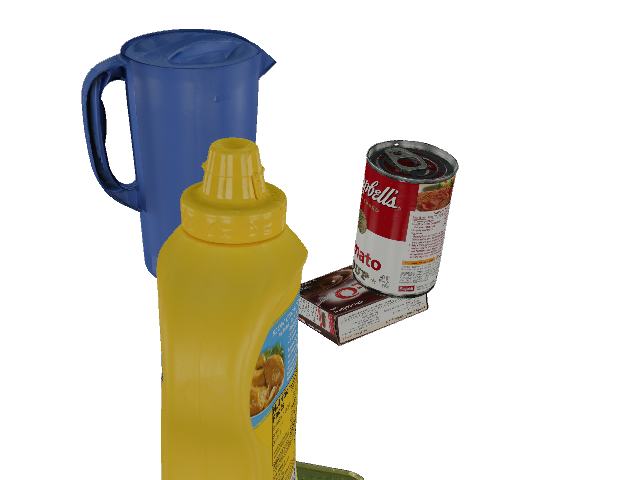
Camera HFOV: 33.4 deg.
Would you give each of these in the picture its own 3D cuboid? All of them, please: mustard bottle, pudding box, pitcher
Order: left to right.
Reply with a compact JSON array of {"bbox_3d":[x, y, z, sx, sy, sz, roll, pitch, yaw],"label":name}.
[{"bbox_3d":[-0.135,-0.079,1.054,0.149,0.243,0.144,12,28,19],"label":"pitcher"},{"bbox_3d":[-0.036,0.051,0.438,0.058,0.192,0.096,8,24,11],"label":"mustard bottle"},{"bbox_3d":[0.038,0.059,1.078,0.113,0.039,0.090,-22,25,-26],"label":"pudding box"}]

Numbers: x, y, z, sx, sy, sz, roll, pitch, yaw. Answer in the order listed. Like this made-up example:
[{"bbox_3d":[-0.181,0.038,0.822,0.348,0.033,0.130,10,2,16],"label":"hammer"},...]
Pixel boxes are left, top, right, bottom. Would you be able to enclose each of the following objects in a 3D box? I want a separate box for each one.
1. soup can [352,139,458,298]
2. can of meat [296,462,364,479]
[{"bbox_3d":[0.062,-0.016,0.806,0.068,0.102,0.068,5,30,-3],"label":"soup can"},{"bbox_3d":[-0.022,0.219,0.813,0.102,0.084,0.057,8,14,10],"label":"can of meat"}]
